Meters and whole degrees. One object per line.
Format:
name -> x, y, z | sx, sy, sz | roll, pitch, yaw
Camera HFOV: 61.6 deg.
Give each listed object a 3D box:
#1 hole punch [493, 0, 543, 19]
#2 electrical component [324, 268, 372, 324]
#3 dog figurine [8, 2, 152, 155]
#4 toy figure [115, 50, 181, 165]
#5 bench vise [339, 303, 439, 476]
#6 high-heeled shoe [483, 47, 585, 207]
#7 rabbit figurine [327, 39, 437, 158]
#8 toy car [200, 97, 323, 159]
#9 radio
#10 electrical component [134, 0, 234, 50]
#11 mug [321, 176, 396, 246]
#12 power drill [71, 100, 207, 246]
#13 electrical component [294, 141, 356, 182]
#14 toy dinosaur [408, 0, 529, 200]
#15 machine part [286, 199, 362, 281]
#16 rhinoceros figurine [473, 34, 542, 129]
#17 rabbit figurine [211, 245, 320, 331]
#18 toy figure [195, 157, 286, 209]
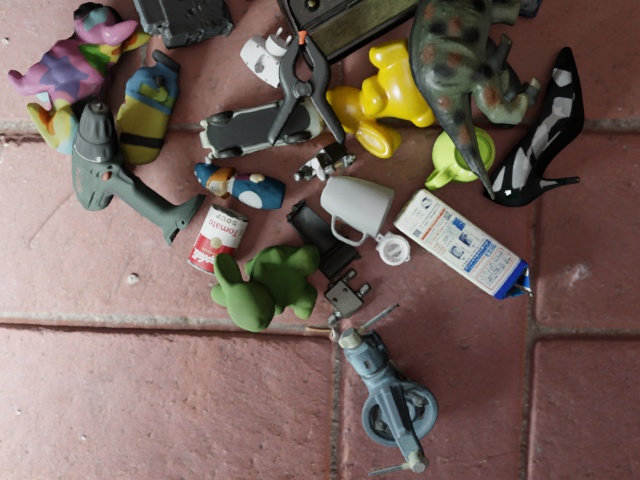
hole punch -> 0.295, -0.409, 0.813 | 0.116, 0.092, 0.142 | 26, 100, 29
electrical component -> 0.038, 0.096, 0.903 | 0.063, 0.021, 0.094 | 45, 97, -2
dog figurine -> -0.358, -0.260, 0.850 | 0.219, 0.108, 0.191 | -30, 93, 3
toy figure -> -0.276, -0.208, 0.862 | 0.089, 0.082, 0.180 | 29, 95, 2
bench vise -> 0.109, 0.242, 0.816 | 0.129, 0.241, 0.223 | -21, 110, 2
high-heeled shoe -> 0.334, -0.174, 0.850 | 0.145, 0.086, 0.248 | -3, 77, 34
rabbit figurine -> 0.089, -0.213, 0.835 | 0.173, 0.122, 0.162 | -13, 108, 23
toy car -> -0.095, -0.181, 0.867 | 0.202, 0.056, 0.073 | -11, 102, 6
radio -> 0.056, -0.370, 0.826 | 0.230, 0.073, 0.131 | -29, 98, 5
electrical component -> -0.214, -0.362, 0.829 | 0.134, 0.058, 0.114 | -22, 94, -21
mug -> 0.052, -0.049, 0.858 | 0.107, 0.080, 0.109 | 25, 81, 10
power drill -> -0.285, -0.087, 0.827 | 0.207, 0.232, 0.086 | 29, 52, -17
electrical component -> 0.012, -0.120, 0.849 | 0.078, 0.102, 0.045 | -38, 90, 31
toy dinosaur -> 0.181, -0.267, 0.719 | 0.192, 0.131, 0.404 | 7, 87, -2
machine part -> -0.002, -0.003, 0.888 | 0.084, 0.039, 0.139 | -38, 94, 12
rhinoceros figurine -> 0.252, -0.258, 0.833 | 0.112, 0.073, 0.190 | -43, 93, 15
rabbit figurine -> -0.091, 0.069, 0.823 | 0.159, 0.170, 0.121 | 18, 116, 13
toy figure -> -0.133, -0.090, 0.873 | 0.155, 0.058, 0.064 | 14, 115, 0
